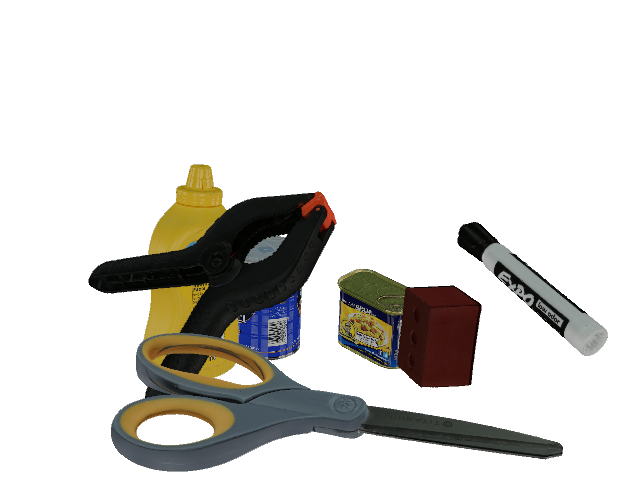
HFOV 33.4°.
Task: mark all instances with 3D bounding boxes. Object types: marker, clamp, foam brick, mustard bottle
[{"bbox_3d":[0.119,0.024,0.621,0.020,0.020,0.121,0,31,-35],"label":"marker"},{"bbox_3d":[-0.063,0.032,0.692,0.171,0.120,0.039,-27,-29,6],"label":"clamp"},{"bbox_3d":[0.104,0.084,0.943,0.051,0.078,0.053,-2,18,-22],"label":"foam brick"},{"bbox_3d":[-0.112,0.028,0.954,0.058,0.192,0.096,16,17,40],"label":"mustard bottle"}]

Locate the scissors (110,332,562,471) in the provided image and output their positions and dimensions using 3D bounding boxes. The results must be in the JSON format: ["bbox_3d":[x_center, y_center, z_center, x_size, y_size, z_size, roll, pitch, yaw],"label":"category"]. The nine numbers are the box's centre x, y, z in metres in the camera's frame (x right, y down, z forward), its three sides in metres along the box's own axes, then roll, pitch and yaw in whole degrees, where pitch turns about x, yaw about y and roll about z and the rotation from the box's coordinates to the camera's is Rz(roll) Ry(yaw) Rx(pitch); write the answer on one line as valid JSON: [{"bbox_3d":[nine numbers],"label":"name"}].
[{"bbox_3d":[-0.004,0.086,0.469,0.202,0.016,0.096,16,33,23],"label":"scissors"}]

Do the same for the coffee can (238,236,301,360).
[{"bbox_3d":[-0.075,0.075,1.431,0.103,0.140,0.103,2,20,-1],"label":"coffee can"}]

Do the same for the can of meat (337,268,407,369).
[{"bbox_3d":[0.068,0.093,1.251,0.102,0.084,0.057,25,36,37],"label":"can of meat"}]
